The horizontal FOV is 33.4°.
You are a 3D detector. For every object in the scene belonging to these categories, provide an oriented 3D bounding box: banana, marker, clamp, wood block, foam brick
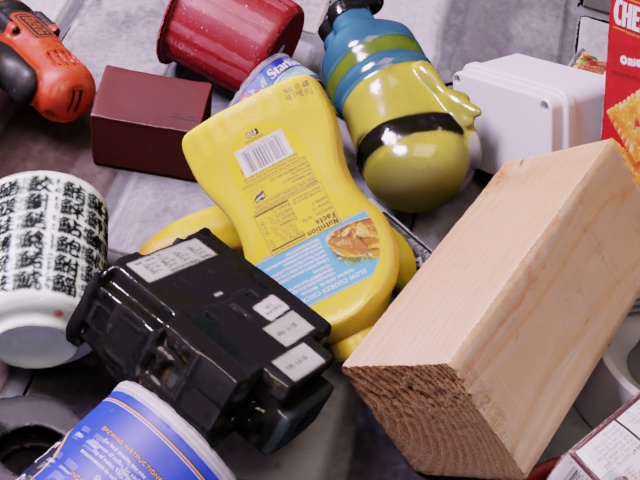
[{"bbox_3d":[-0.019,0.003,0.716,0.197,0.037,0.069,9,54,-2],"label":"banana"},{"bbox_3d":[0.073,0.015,0.735,0.020,0.020,0.121,-35,65,-31],"label":"marker"},{"bbox_3d":[-0.196,0.126,0.587,0.171,0.039,0.120,14,55,1],"label":"clamp"},{"bbox_3d":[0.119,0.039,0.653,0.205,0.091,0.090,-48,112,-34],"label":"wood block"},{"bbox_3d":[-0.119,-0.082,0.757,0.078,0.051,0.053,11,52,-1],"label":"foam brick"}]

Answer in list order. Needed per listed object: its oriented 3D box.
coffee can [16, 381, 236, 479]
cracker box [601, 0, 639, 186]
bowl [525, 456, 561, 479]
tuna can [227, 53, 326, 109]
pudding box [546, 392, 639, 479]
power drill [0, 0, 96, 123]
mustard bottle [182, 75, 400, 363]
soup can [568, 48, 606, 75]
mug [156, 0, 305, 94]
[{"bbox_3d":[-0.115,0.154,0.525,0.103,0.103,0.140,39,64,19],"label":"coffee can"},{"bbox_3d":[0.272,-0.085,0.722,0.164,0.214,0.072,-20,35,-24],"label":"cracker box"},{"bbox_3d":[0.157,0.200,0.580,0.162,0.055,0.162,5,51,-6],"label":"bowl"},{"bbox_3d":[-0.033,-0.086,0.754,0.034,0.086,0.086,35,54,14],"label":"tuna can"},{"bbox_3d":[0.195,0.139,0.575,0.089,0.039,0.113,-29,64,-30],"label":"pudding box"},{"bbox_3d":[-0.272,-0.142,0.736,0.187,0.057,0.185,-10,42,-47],"label":"power drill"},{"bbox_3d":[-0.004,0.001,0.669,0.096,0.058,0.191,-26,88,6],"label":"mustard bottle"},{"bbox_3d":[0.229,-0.094,0.818,0.102,0.069,0.068,30,53,13],"label":"soup can"},{"bbox_3d":[-0.062,-0.159,0.814,0.081,0.093,0.117,29,16,6],"label":"mug"}]
